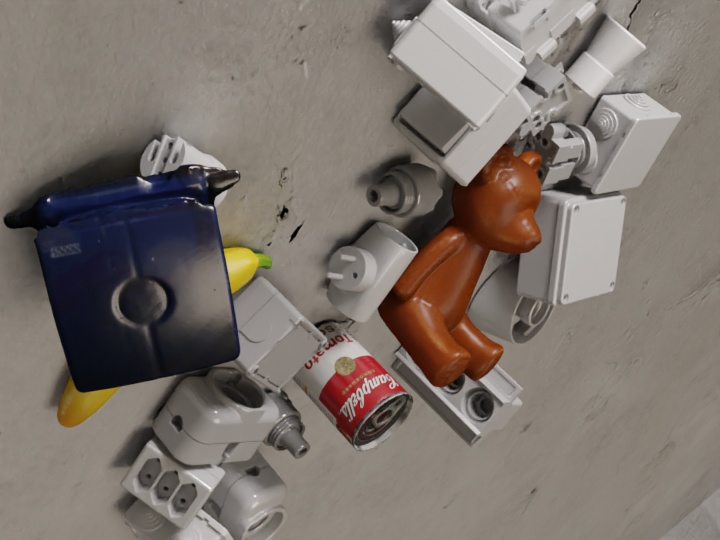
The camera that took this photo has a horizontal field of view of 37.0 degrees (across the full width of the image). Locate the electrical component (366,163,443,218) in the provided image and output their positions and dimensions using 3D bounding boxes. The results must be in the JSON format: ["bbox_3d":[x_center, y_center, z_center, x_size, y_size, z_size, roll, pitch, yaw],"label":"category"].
[{"bbox_3d":[0.033,-0.063,0.864,0.062,0.043,0.043,-12,137,-43],"label":"electrical component"}]

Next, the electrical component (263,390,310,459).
[{"bbox_3d":[-0.070,0.143,0.973,0.048,0.062,0.048,-32,149,-23],"label":"electrical component"}]

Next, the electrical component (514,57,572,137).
[{"bbox_3d":[0.134,-0.148,0.875,0.066,0.055,0.048,-44,151,-3],"label":"electrical component"}]

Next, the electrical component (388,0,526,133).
[{"bbox_3d":[0.065,-0.149,0.752,0.061,0.096,0.061,-49,180,7],"label":"electrical component"}]

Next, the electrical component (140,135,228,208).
[{"bbox_3d":[-0.112,-0.061,0.684,0.040,0.040,0.046,-47,146,3],"label":"electrical component"}]

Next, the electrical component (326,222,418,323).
[{"bbox_3d":[0.000,0.000,0.900,0.077,0.044,0.079,-55,150,16],"label":"electrical component"}]

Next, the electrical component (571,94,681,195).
[{"bbox_3d":[0.259,-0.128,1.069,0.100,0.048,0.099,-12,137,-45],"label":"electrical component"}]

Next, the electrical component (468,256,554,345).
[{"bbox_3d":[0.169,0.031,1.164,0.099,0.064,0.099,-33,138,-36],"label":"electrical component"}]

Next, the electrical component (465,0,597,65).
[{"bbox_3d":[0.144,-0.215,0.793,0.121,0.063,0.078,-43,151,-4],"label":"electrical component"}]

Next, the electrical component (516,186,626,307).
[{"bbox_3d":[0.216,-0.026,1.097,0.109,0.056,0.108,-11,110,-46],"label":"electrical component"}]

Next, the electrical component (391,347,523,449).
[{"bbox_3d":[0.102,0.110,1.094,0.078,0.121,0.063,-53,153,13],"label":"electrical component"}]

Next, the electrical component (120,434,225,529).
[{"bbox_3d":[-0.151,0.168,0.906,0.047,0.066,0.076,-55,179,16],"label":"electrical component"}]

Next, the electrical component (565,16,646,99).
[{"bbox_3d":[0.213,-0.184,0.947,0.065,0.044,0.044,-50,151,17],"label":"electrical component"}]

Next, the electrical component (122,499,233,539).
[{"bbox_3d":[-0.155,0.237,0.947,0.048,0.100,0.099,-48,154,-22],"label":"electrical component"}]

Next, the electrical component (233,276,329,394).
[{"bbox_3d":[-0.073,0.052,0.863,0.062,0.061,0.096,-45,159,-3],"label":"electrical component"}]

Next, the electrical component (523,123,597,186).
[{"bbox_3d":[0.186,-0.110,1.002,0.055,0.048,0.066,-13,138,-33],"label":"electrical component"}]

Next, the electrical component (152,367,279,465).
[{"bbox_3d":[-0.116,0.121,0.894,0.059,0.054,0.095,-55,150,16],"label":"electrical component"}]

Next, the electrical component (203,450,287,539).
[{"bbox_3d":[-0.110,0.228,1.033,0.054,0.059,0.095,-17,140,-41],"label":"electrical component"}]

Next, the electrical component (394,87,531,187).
[{"bbox_3d":[0.082,-0.125,0.830,0.096,0.062,0.061,-49,151,6],"label":"electrical component"}]
